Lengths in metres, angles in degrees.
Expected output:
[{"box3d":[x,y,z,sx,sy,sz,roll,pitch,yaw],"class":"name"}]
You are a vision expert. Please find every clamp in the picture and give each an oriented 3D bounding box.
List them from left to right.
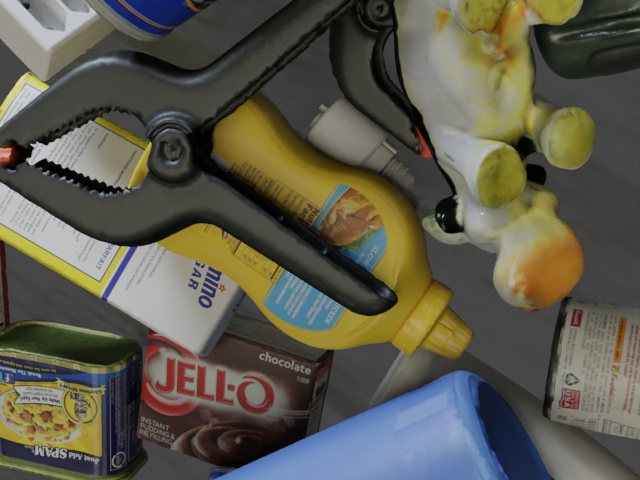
[{"box3d":[-0.060,-0.035,0.513,0.210,0.036,0.164,-8,95,12],"class":"clamp"},{"box3d":[0.025,-0.124,0.556,0.120,0.039,0.171,-6,100,28],"class":"clamp"}]

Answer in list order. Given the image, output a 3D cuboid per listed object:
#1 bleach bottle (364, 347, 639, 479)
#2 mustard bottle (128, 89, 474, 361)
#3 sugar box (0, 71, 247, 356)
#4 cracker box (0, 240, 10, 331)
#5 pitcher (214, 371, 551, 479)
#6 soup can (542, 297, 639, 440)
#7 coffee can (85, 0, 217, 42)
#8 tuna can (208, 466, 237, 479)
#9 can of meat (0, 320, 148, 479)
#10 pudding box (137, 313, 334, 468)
[{"box3d":[0.141,0.150,0.598,0.251,0.068,0.103,30,115,5],"class":"bleach bottle"},{"box3d":[-0.004,0.001,0.555,0.191,0.058,0.096,35,107,6],"class":"mustard bottle"},{"box3d":[-0.118,-0.014,0.621,0.176,0.048,0.093,30,85,5],"class":"sugar box"},{"box3d":[-0.293,0.037,0.702,0.164,0.072,0.214,8,110,16],"class":"cracker box"},{"box3d":[-0.001,0.173,0.531,0.243,0.145,0.149,-30,97,16],"class":"pitcher"},{"box3d":[0.172,0.070,0.554,0.102,0.068,0.068,9,111,16],"class":"soup can"},{"box3d":[-0.050,-0.172,0.501,0.140,0.102,0.103,-27,98,22],"class":"coffee can"},{"box3d":[-0.035,0.173,0.654,0.086,0.033,0.086,19,153,10],"class":"tuna can"},{"box3d":[-0.164,0.104,0.689,0.102,0.057,0.084,8,109,16],"class":"can of meat"},{"box3d":[-0.053,0.093,0.656,0.113,0.039,0.090,15,112,14],"class":"pudding box"}]
